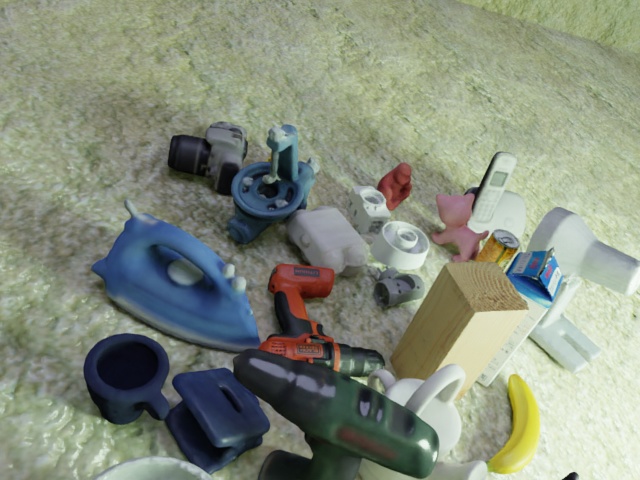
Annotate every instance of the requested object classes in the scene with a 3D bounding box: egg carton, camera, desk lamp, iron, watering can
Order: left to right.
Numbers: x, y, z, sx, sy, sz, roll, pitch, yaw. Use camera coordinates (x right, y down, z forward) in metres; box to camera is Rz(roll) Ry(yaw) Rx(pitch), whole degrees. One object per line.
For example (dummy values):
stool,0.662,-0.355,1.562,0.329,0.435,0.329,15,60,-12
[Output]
iron,-0.179,0.049,0.790,0.258,0.141,0.119,27,39,8
camera,-0.207,-0.170,1.067,0.137,0.101,0.143,10,40,-14
egg carton,0.009,0.004,0.986,0.107,0.069,0.150,-13,49,-35
watering can,0.122,0.221,0.681,0.172,0.194,0.101,32,40,14
desk lamp,0.429,0.077,0.972,0.118,0.213,0.202,-19,53,-38

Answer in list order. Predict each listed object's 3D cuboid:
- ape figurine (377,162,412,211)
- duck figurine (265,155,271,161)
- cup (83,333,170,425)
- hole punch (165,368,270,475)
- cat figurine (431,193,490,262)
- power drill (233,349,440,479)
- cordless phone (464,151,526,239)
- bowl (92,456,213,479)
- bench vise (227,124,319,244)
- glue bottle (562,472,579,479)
ape figurine,0.159,-0.118,1.177,0.078,0.092,0.076,1,43,-23
duck figurine,-0.073,-0.155,1.121,0.077,0.086,0.105,31,40,12
cup,-0.216,0.178,0.660,0.117,0.095,0.092,39,42,21
hole punch,-0.119,0.201,0.679,0.101,0.091,0.108,-20,54,-40
cat figurine,0.273,-0.033,1.109,0.067,0.118,0.127,-18,52,-38
power drill,-0.001,0.219,0.617,0.229,0.208,0.075,18,39,-4
cordless phone,0.374,-0.090,1.167,0.148,0.185,0.094,3,42,-20
bowl,-0.167,0.303,0.551,0.167,0.075,0.167,13,39,-10
bench vise,-0.072,-0.118,0.971,0.121,0.220,0.207,23,39,3
glue bottle,0.244,0.309,0.650,0.078,0.173,0.037,-10,48,-33
